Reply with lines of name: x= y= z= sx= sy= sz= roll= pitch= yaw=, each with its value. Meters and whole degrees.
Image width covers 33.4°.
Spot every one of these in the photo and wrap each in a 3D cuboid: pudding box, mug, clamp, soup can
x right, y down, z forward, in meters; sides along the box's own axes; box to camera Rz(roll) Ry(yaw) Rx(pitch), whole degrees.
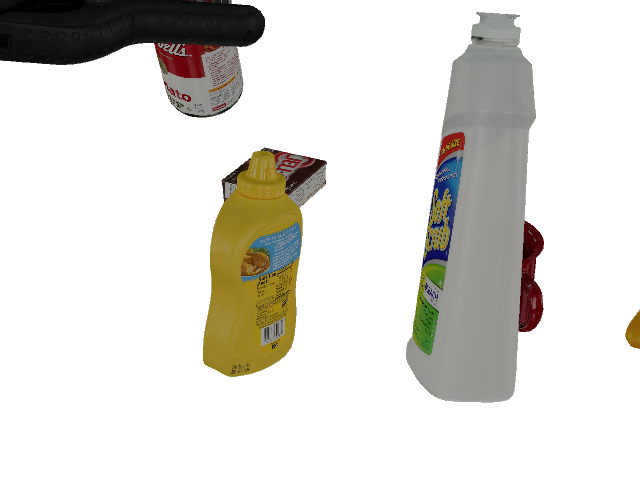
pudding box: x=-0.055 y=-0.072 z=1.314 sx=0.090 sy=0.039 sz=0.113 roll=13 pitch=33 yaw=23
mug: x=0.155 y=0.038 z=0.939 sx=0.093 sy=0.081 sz=0.117 roll=-19 pitch=35 yaw=-26
clamp: x=-0.133 y=-0.141 z=0.646 sx=0.171 sy=0.039 sz=0.120 roll=-10 pitch=31 yaw=-29
soup can: x=-0.101 y=-0.158 z=0.874 sx=0.068 sy=0.068 sz=0.102 roll=0 pitch=-33 yaw=3

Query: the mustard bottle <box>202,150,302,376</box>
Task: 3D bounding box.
mustard bottle: x=-0.055 y=0.016 z=0.917 sx=0.058 sy=0.192 sz=0.096 roll=22 pitch=28 yaw=33

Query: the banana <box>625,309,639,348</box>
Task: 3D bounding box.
banana: x=0.305 y=0.042 z=0.738 sx=0.198 sy=0.037 sz=0.069 roll=-3 pitch=33 yaw=2

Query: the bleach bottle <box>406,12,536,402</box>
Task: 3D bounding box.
bleach bottle: x=0.105 y=-0.025 z=0.716 sx=0.068 sy=0.251 sz=0.102 roll=2 pitch=13 yaw=-7
